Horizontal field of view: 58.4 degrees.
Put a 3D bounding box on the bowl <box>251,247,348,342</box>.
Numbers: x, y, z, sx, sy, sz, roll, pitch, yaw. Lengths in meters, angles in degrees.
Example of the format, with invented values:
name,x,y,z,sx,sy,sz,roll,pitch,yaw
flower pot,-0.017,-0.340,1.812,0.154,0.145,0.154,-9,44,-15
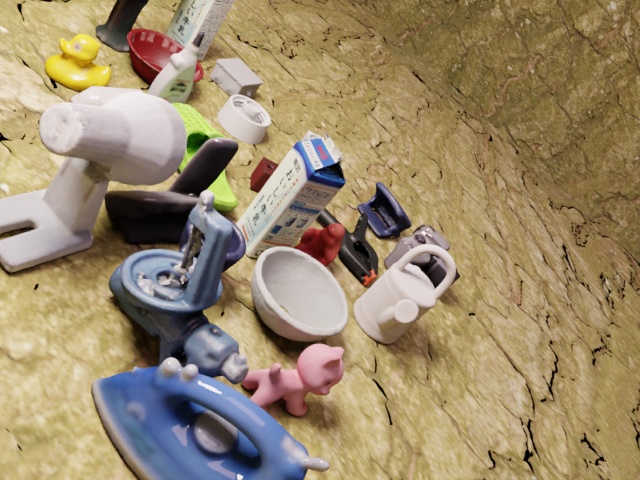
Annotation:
name,x,y,z,sx,sy,sz,roll,pitch,yaw
bowl,-0.043,0.095,0.878,0.168,0.074,0.167,28,33,-20

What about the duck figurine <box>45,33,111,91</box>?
name,x,y,z,sx,sy,sz,roll,pitch,yaw
duck figurine,-0.405,-0.309,0.982,0.105,0.086,0.077,9,43,-41

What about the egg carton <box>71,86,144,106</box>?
name,x,y,z,sx,sy,sz,roll,pitch,yaw
egg carton,-0.326,-0.198,0.944,0.107,0.069,0.151,51,32,16

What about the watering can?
name,x,y,z,sx,sy,sz,roll,pitch,yaw
watering can,0.152,0.090,0.980,0.101,0.193,0.172,27,34,-21

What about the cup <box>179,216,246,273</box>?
name,x,y,z,sx,sy,sz,roll,pitch,yaw
cup,-0.171,0.025,0.807,0.091,0.094,0.118,45,31,7

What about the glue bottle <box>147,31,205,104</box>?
name,x,y,z,sx,sy,sz,roll,pitch,yaw
glue bottle,-0.258,-0.315,1.064,0.037,0.173,0.078,50,32,16

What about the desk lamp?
name,x,y,z,sx,sy,sz,roll,pitch,yaw
desk lamp,-0.287,-0.084,0.704,0.118,0.213,0.204,45,31,8

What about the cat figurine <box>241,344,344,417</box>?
name,x,y,z,sx,sy,sz,roll,pitch,yaw
cat figurine,-0.023,0.176,0.755,0.128,0.117,0.067,10,43,-40

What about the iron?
name,x,y,z,sx,sy,sz,roll,pitch,yaw
iron,-0.116,0.199,0.603,0.258,0.141,0.119,39,31,-2

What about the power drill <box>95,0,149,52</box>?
name,x,y,z,sx,sy,sz,roll,pitch,yaw
power drill,-0.353,-0.482,1.137,0.075,0.208,0.230,45,31,8

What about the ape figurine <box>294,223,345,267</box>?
name,x,y,z,sx,sy,sz,roll,pitch,yaw
ape figurine,0.009,0.004,1.032,0.076,0.092,0.077,8,44,-42

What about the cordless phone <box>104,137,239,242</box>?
name,x,y,z,sx,sy,sz,roll,pitch,yaw
cordless phone,-0.208,-0.086,0.819,0.148,0.185,0.094,-7,55,-51

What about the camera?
name,x,y,z,sx,sy,sz,roll,pitch,yaw
camera,0.230,0.045,1.211,0.136,0.100,0.143,48,32,12

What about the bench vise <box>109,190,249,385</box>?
name,x,y,z,sx,sy,sz,roll,pitch,yaw
bench vise,-0.138,0.060,0.678,0.207,0.219,0.122,40,31,-1

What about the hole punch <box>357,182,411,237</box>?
name,x,y,z,sx,sy,sz,roll,pitch,yaw
hole punch,0.155,-0.069,1.283,0.101,0.091,0.108,-1,50,-48
